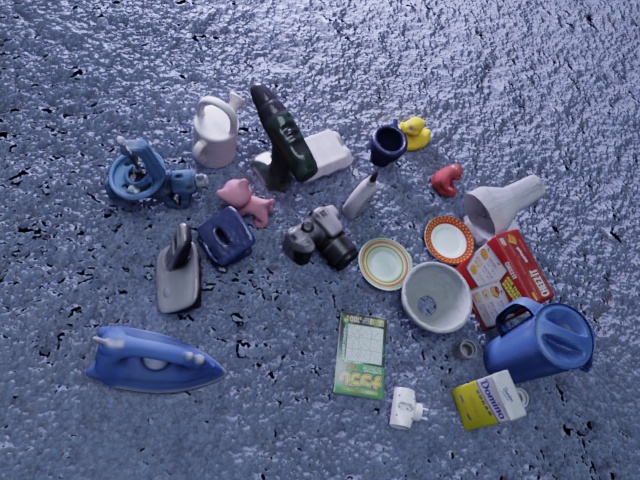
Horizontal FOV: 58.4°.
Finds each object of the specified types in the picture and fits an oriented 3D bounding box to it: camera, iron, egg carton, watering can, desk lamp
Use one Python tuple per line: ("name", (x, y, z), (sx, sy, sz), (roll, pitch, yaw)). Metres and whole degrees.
("camera", (0.012, 0.005, 1.272), (0.143, 0.100, 0.136), (-36, 79, -25))
("iron", (-0.298, 0.219, 1.072), (0.258, 0.141, 0.118), (10, 64, -10))
("egg carton", (-0.001, -0.202, 1.379), (0.150, 0.069, 0.107), (-26, 75, -23))
("watering can", (-0.229, -0.257, 1.274), (0.101, 0.194, 0.173), (11, 64, -9))
("desk lamp", (0.419, -0.068, 1.348), (0.204, 0.213, 0.118), (-24, 74, -23))

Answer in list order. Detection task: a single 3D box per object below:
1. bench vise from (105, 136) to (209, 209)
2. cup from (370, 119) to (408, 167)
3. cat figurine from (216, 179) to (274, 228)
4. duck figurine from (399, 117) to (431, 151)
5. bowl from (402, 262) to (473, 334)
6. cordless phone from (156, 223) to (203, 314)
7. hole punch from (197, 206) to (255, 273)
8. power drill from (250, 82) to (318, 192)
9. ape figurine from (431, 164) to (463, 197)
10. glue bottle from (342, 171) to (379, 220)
("bench vise", (-0.341, -0.152, 1.184), (0.208, 0.219, 0.121), (-14, 70, -20))
("cup", (0.163, -0.236, 1.423), (0.092, 0.095, 0.118), (18, 63, -6))
("cat figurine", (-0.162, -0.090, 1.260), (0.128, 0.117, 0.067), (16, 63, -7))
("duck figurine", (0.241, -0.281, 1.469), (0.105, 0.086, 0.077), (0, 66, -14))
("bowl", (0.252, 0.138, 1.290), (0.168, 0.074, 0.167), (6, 65, -12))
("cordless phone", (-0.276, 0.057, 1.126), (0.094, 0.185, 0.147), (-4, 67, -16))
("hole punch", (-0.201, -0.001, 1.225), (0.101, 0.091, 0.108), (-30, 77, -24))
("power drill", (-0.096, -0.209, 1.279), (0.076, 0.208, 0.229), (-32, 77, -24))
("ape figurine", (0.325, -0.157, 1.432), (0.076, 0.092, 0.078), (25, 63, -2))
("glue bottle", (0.103, -0.111, 1.307), (0.078, 0.173, 0.037), (-40, 80, -26))
